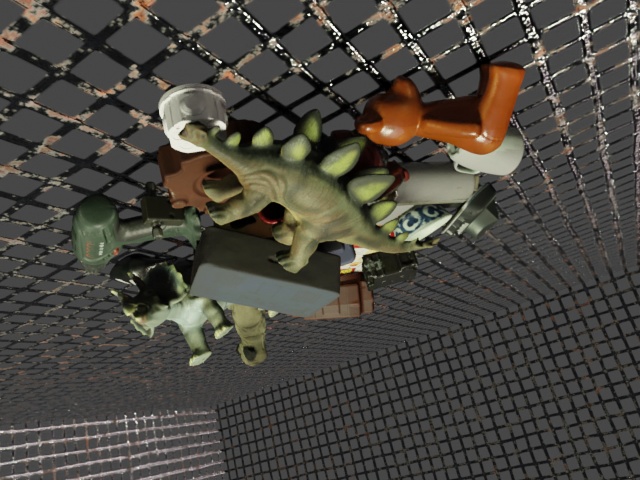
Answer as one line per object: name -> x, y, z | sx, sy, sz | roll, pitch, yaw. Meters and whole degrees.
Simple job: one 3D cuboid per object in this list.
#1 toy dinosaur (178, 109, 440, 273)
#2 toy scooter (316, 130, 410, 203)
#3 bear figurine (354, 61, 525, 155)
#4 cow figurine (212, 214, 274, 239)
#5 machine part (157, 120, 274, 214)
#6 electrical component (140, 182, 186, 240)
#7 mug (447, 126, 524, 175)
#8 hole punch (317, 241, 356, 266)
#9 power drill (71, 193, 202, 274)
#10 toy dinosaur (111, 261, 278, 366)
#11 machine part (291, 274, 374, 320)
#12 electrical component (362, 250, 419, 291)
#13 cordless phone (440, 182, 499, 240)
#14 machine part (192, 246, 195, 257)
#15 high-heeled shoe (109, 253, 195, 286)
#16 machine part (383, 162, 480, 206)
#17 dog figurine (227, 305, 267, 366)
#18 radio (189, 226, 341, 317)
toy dinosaur -> 0.006, -0.051, 0.740 | 0.198, 0.105, 0.470 | -40, 139, 18
toy scooter -> 0.073, -0.108, 0.836 | 0.135, 0.075, 0.183 | -19, 143, 0
bear figurine -> 0.149, -0.181, 0.712 | 0.196, 0.131, 0.120 | 13, -163, 7
cow figurine -> -0.090, -0.017, 0.915 | 0.195, 0.127, 0.085 | 9, 152, -42
machine part -> -0.141, -0.101, 0.767 | 0.179, 0.056, 0.179 | -14, 158, -6
electrical component -> -0.231, -0.043, 0.798 | 0.063, 0.094, 0.021 | 3, 151, -36
mug -> 0.260, -0.149, 0.890 | 0.107, 0.081, 0.109 | 7, 157, -22
hole punch -> -0.002, -0.003, 1.021 | 0.142, 0.116, 0.092 | -20, 165, 18
power drill -> -0.299, -0.008, 0.885 | 0.207, 0.086, 0.232 | -2, 156, -14
toy dinosaur -> -0.190, 0.088, 0.995 | 0.405, 0.192, 0.131 | -27, 161, -45
machine part -> 0.029, 0.127, 1.305 | 0.201, 0.087, 0.201 | -4, -176, 4
electrical component -> 0.152, 0.065, 1.182 | 0.115, 0.058, 0.134 | -14, 160, 2
cordless phone -> 0.267, -0.061, 1.137 | 0.184, 0.089, 0.146 | 1, 157, -9
machine part -> -0.180, 0.014, 1.061 | 0.139, 0.039, 0.084 | -11, 164, -13
high-heeled shoe -> -0.300, 0.081, 1.097 | 0.145, 0.086, 0.248 | -17, 155, 15
machine part -> 0.187, -0.102, 0.954 | 0.243, 0.079, 0.079 | -5, 157, -23
dog figurine -> -0.179, 0.210, 1.351 | 0.121, 0.190, 0.172 | -16, 158, 3
radio -> -0.092, 0.058, 0.878 | 0.229, 0.073, 0.131 | 15, 149, -19
